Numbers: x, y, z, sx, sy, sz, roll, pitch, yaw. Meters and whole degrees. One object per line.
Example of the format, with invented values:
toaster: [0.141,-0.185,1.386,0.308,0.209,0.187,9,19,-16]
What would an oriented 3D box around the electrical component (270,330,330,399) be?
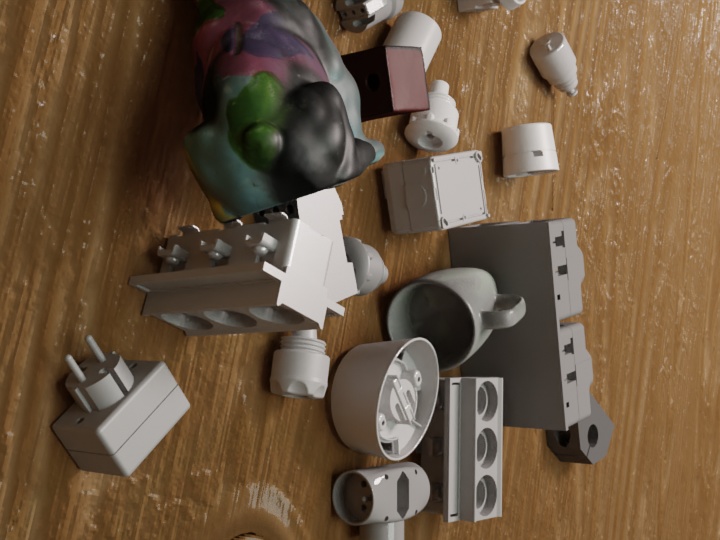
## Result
electrical component: [-0.044,0.065,0.808,0.043,0.043,0.062,21,71,-49]

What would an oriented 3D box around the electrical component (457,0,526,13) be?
electrical component: [0.127,-0.269,1.025,0.066,0.055,0.048,-17,102,-50]

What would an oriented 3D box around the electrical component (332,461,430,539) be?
electrical component: [0.018,0.200,0.878,0.077,0.043,0.079,4,85,-51]

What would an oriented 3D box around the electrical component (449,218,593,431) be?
electrical component: [0.151,0.048,1.001,0.060,0.105,0.186,-11,97,-51]

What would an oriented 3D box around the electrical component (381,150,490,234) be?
electrical component: [0.067,-0.069,0.938,0.096,0.061,0.061,-16,99,-52]

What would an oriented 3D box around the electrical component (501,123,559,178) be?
electrical component: [0.168,-0.119,1.072,0.055,0.055,0.047,-5,88,-51]

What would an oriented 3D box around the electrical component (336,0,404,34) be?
electrical component: [0.007,-0.220,0.888,0.046,0.040,0.040,-40,119,-38]

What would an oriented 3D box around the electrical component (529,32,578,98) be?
electrical component: [0.210,-0.215,1.139,0.078,0.040,0.040,51,51,-37]

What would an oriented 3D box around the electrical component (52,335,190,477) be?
electrical component: [-0.156,0.076,0.664,0.065,0.047,0.076,-50,126,-40]

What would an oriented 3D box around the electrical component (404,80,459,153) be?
electrical component: [0.067,-0.139,0.955,0.048,0.048,0.062,38,53,-44]

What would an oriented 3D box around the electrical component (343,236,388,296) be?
electrical component: [0.000,0.000,0.866,0.062,0.048,0.048,12,79,-57]

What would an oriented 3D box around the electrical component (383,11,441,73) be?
electrical component: [0.036,-0.177,0.918,0.043,0.043,0.081,50,52,-38]

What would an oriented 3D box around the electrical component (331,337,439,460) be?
electrical component: [0.024,0.104,0.874,0.099,0.064,0.099,3,86,-51]

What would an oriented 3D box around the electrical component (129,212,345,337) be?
electrical component: [-0.079,0.005,0.704,0.079,0.121,0.063,32,61,-45]

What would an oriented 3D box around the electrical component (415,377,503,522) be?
electrical component: [0.088,0.155,0.952,0.079,0.063,0.121,6,84,-51]
